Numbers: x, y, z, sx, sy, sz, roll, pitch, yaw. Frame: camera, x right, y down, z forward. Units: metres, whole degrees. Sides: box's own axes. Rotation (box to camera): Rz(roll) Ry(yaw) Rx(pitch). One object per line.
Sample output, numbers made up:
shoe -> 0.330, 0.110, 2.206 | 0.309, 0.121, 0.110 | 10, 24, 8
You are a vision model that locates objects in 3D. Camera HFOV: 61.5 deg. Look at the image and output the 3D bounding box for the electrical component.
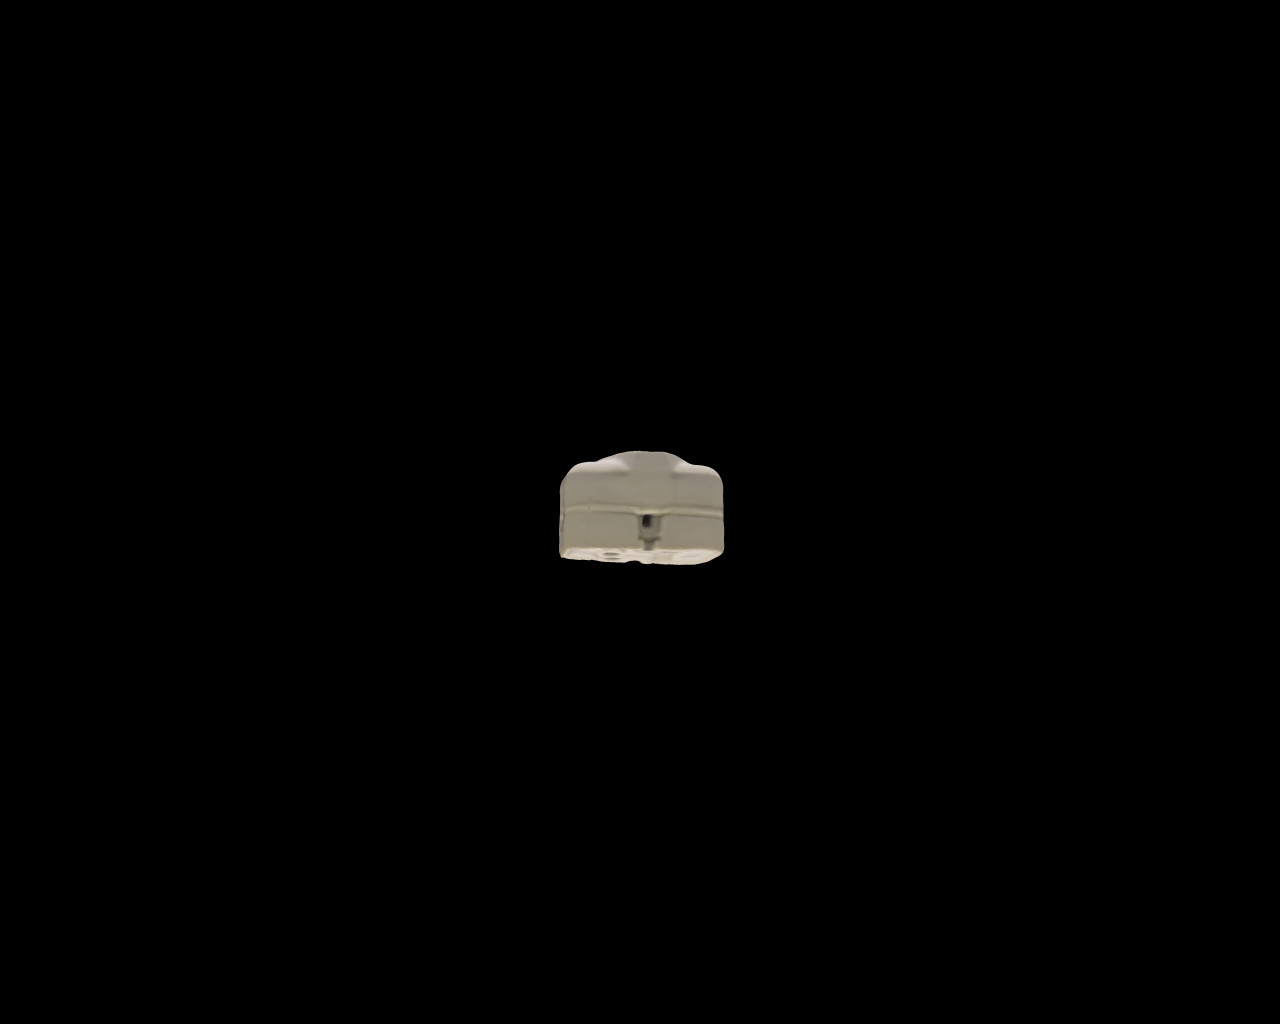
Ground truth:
electrical component -> 0.001, -0.003, 0.650 | 0.095, 0.059, 0.053 | 2, -11, -12
